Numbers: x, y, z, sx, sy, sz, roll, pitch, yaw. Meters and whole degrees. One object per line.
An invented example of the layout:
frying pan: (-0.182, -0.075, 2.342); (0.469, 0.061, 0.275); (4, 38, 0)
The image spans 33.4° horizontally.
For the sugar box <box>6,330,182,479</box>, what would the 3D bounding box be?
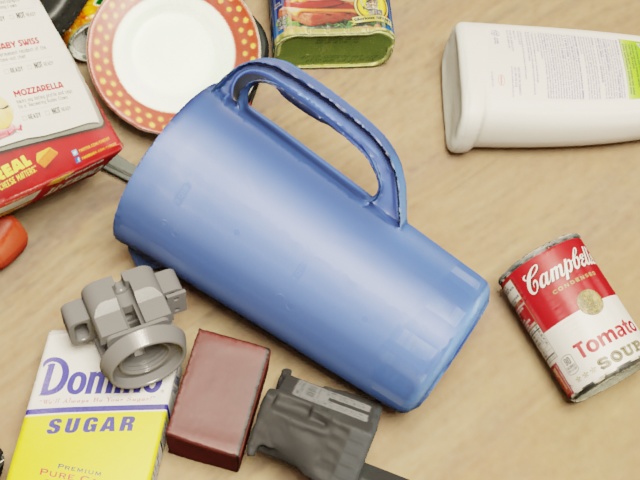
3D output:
sugar box: (-0.153, 0.150, 0.698); (0.093, 0.048, 0.176); (9, 66, 0)

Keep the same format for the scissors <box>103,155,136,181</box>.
scissors: (-0.201, -0.102, 0.823); (0.202, 0.016, 0.096); (16, 66, 2)

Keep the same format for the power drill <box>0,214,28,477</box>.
power drill: (-0.271, 0.061, 0.721); (0.184, 0.057, 0.187); (21, 65, 0)

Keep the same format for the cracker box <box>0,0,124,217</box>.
cracker box: (-0.256, -0.112, 0.701); (0.163, 0.072, 0.214); (-31, 92, -36)

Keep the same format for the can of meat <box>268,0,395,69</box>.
can of meat: (0.007, -0.187, 0.857); (0.102, 0.057, 0.084); (-3, 69, -6)

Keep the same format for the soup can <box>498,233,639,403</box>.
soup can: (0.181, 0.056, 0.758); (0.068, 0.068, 0.102); (-24, 71, -15)

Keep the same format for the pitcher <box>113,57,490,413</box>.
pitcher: (-0.005, 0.001, 0.727); (0.243, 0.149, 0.145); (34, 67, 6)

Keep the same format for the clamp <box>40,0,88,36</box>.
clamp: (-0.256, -0.176, 0.806); (0.210, 0.036, 0.165); (-38, 67, 0)

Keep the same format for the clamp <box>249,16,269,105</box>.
clamp: (-0.080, -0.180, 0.855); (0.120, 0.039, 0.171); (-27, 76, -6)

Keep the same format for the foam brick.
foam brick: (-0.068, 0.109, 0.720); (0.051, 0.053, 0.078); (15, 64, 1)

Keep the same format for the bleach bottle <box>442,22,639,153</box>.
bleach bottle: (0.226, -0.115, 0.842); (0.250, 0.068, 0.102); (2, 67, -6)
